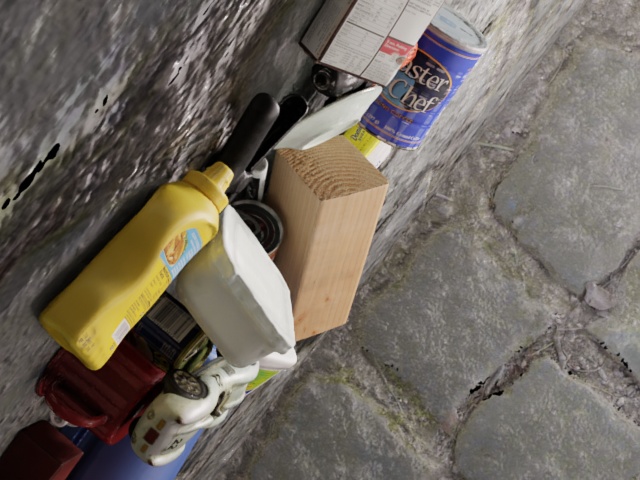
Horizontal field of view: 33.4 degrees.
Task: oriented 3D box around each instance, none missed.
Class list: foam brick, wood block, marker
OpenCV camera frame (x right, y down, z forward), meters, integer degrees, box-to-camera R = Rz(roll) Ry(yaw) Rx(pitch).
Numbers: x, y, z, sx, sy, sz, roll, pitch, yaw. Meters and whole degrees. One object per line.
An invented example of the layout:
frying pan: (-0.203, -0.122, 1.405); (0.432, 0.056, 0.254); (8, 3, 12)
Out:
foam brick: (-0.272, 0.219, 1.009); (0.078, 0.053, 0.051); (-53, 172, 10)
wood block: (-0.007, 0.001, 1.152); (0.090, 0.091, 0.206); (-16, 138, -32)
marker: (-0.066, -0.054, 1.092); (0.020, 0.020, 0.121); (-49, 172, -19)

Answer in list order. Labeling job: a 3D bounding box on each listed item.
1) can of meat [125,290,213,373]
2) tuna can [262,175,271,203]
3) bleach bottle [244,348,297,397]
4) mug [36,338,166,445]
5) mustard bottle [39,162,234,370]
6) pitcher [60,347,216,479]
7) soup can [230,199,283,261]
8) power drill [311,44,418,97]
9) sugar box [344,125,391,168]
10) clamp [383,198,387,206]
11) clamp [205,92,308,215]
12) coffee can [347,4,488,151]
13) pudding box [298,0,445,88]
can of meat: (-0.149, 0.087, 1.008); (0.057, 0.084, 0.102); (-48, 172, -22)
tuna can: (-0.034, -0.058, 1.202); (0.086, 0.034, 0.086); (-51, 169, -14)
bleach bottle: (-0.154, 0.206, 1.436); (0.251, 0.068, 0.102); (-40, 148, 20)
mug: (-0.195, 0.130, 0.944); (0.093, 0.081, 0.117); (-55, 172, 21)
mustard bottle: (-0.136, 0.012, 0.843); (0.191, 0.058, 0.096); (-50, 168, -16)
pitcher: (-0.194, 0.193, 1.117); (0.243, 0.145, 0.149); (-57, -167, 7)
soup can: (-0.083, 0.013, 1.117); (0.068, 0.068, 0.102); (-47, 171, -34)
power drill: (0.074, -0.224, 1.009); (0.188, 0.057, 0.184); (-55, 171, 33)
sugar box: (0.059, -0.123, 1.414); (0.093, 0.048, 0.176); (-50, 176, -12)
clamp: (0.011, -0.041, 1.412); (0.164, 0.036, 0.210); (-31, 165, -1)
clamp: (-0.073, -0.065, 0.935); (0.172, 0.039, 0.120); (-48, 170, 23)
coffee can: (0.104, -0.185, 1.179); (0.140, 0.103, 0.102); (-56, 171, 28)
pudding box: (0.048, -0.193, 0.912); (0.089, 0.039, 0.114); (13, 119, -42)
